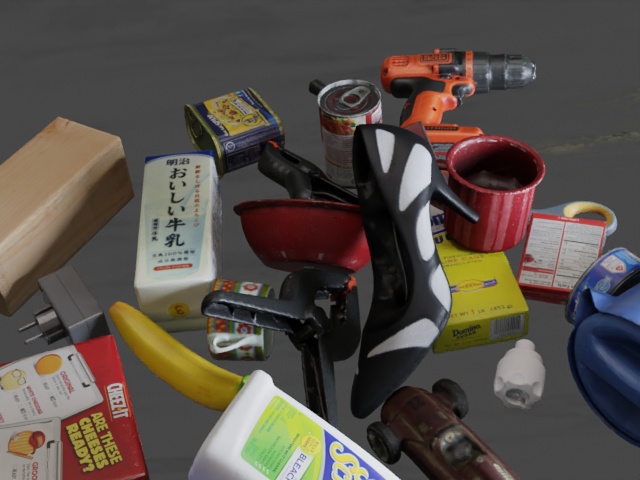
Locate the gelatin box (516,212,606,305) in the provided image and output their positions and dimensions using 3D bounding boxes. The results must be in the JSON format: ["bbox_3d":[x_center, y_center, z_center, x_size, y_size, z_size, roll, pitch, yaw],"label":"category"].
[{"bbox_3d":[0.235,0.020,1.036,0.073,0.030,0.089,8,59,19],"label":"gelatin box"}]

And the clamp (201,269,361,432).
[{"bbox_3d":[-0.006,0.089,0.959,0.164,0.036,0.209,55,29,3],"label":"clamp"}]

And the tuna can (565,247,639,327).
[{"bbox_3d":[0.265,0.051,0.972,0.086,0.086,0.034,-30,50,-24],"label":"tuna can"}]

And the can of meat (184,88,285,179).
[{"bbox_3d":[-0.098,-0.127,1.229,0.083,0.057,0.102,-21,46,-18],"label":"can of meat"}]

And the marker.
[{"bbox_3d":[0.028,-0.162,1.278,0.020,0.020,0.121,-32,49,-25],"label":"marker"}]

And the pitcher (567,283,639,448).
[{"bbox_3d":[0.346,0.077,0.918,0.242,0.149,0.145,-29,32,-27],"label":"pitcher"}]

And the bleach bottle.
[{"bbox_3d":[0.030,0.207,0.811,0.251,0.068,0.102,31,48,6],"label":"bleach bottle"}]

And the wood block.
[{"bbox_3d":[-0.300,-0.028,1.125,0.091,0.090,0.205,19,48,24],"label":"wood block"}]

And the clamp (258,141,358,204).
[{"bbox_3d":[-0.021,-0.062,1.131,0.172,0.120,0.039,33,100,39],"label":"clamp"}]

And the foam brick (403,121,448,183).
[{"bbox_3d":[0.099,-0.079,1.122,0.051,0.053,0.078,-23,86,8],"label":"foam brick"}]

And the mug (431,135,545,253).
[{"bbox_3d":[0.151,-0.044,1.026,0.117,0.081,0.093,12,42,12],"label":"mug"}]

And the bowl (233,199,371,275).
[{"bbox_3d":[-0.007,0.001,1.042,0.162,0.162,0.055,3,81,10],"label":"bowl"}]

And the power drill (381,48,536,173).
[{"bbox_3d":[0.156,-0.153,1.226,0.184,0.057,0.187,-2,40,11],"label":"power drill"}]

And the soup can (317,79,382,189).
[{"bbox_3d":[0.035,-0.115,1.165,0.068,0.102,0.068,-3,43,3],"label":"soup can"}]

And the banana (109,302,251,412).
[{"bbox_3d":[-0.118,0.112,0.969,0.198,0.069,0.037,20,39,38],"label":"banana"}]

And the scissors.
[{"bbox_3d":[0.222,-0.034,1.117,0.096,0.016,0.202,-35,51,-23],"label":"scissors"}]

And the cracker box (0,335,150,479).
[{"bbox_3d":[-0.260,0.186,0.906,0.213,0.072,0.164,-15,44,-10],"label":"cracker box"}]

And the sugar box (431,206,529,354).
[{"bbox_3d":[0.133,0.027,1.043,0.093,0.048,0.176,-10,45,-5],"label":"sugar box"}]
